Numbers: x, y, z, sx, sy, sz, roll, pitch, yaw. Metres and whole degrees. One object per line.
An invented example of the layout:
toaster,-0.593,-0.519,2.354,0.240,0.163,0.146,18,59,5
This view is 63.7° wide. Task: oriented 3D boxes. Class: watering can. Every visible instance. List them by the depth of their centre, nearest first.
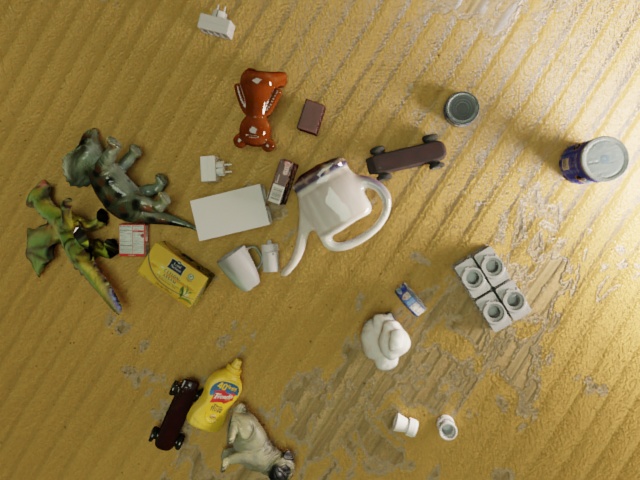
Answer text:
watering can,0.004,-0.065,1.291,0.346,0.104,0.225,-29,88,12

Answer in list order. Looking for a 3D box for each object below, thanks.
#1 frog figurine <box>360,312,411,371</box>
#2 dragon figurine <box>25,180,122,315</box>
frog figurine,0.157,0.251,1.250,0.122,0.160,0.137,2,93,7
dragon figurine,-0.677,0.027,1.372,0.241,0.123,0.411,-18,88,23
